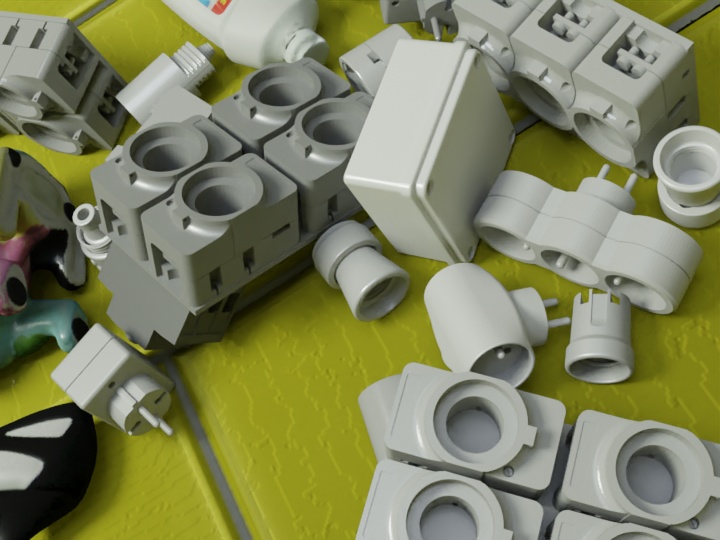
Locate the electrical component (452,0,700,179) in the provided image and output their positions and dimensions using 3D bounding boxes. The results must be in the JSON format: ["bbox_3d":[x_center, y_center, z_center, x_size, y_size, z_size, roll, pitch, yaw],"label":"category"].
[{"bbox_3d":[0.137,-0.132,0.696,0.150,0.089,0.061,38,83,30],"label":"electrical component"}]

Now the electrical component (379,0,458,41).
[{"bbox_3d":[0.059,-0.193,0.765,0.083,0.047,0.075,-7,62,-5],"label":"electrical component"}]

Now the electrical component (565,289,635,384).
[{"bbox_3d":[0.144,0.039,0.643,0.040,0.040,0.046,-2,60,19],"label":"electrical component"}]

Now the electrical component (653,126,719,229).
[{"bbox_3d":[0.204,-0.055,0.656,0.045,0.055,0.045,-8,64,17],"label":"electrical component"}]

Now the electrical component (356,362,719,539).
[{"bbox_3d":[0.101,0.126,0.576,0.186,0.060,0.105,14,71,8],"label":"electrical component"}]

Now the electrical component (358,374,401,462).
[{"bbox_3d":[0.047,0.099,0.647,0.079,0.043,0.077,-24,60,8],"label":"electrical component"}]

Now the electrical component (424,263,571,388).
[{"bbox_3d":[0.089,0.033,0.660,0.079,0.044,0.077,-10,40,-13],"label":"electrical component"}]

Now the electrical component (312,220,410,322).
[{"bbox_3d":[0.000,0.000,0.710,0.045,0.045,0.055,-40,59,-1],"label":"electrical component"}]

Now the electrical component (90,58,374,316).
[{"bbox_3d":[-0.070,-0.066,0.714,0.186,0.060,0.105,-34,55,-29],"label":"electrical component"}]

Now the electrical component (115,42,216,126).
[{"bbox_3d":[-0.145,-0.145,0.832,0.081,0.043,0.043,-43,59,-3],"label":"electrical component"}]

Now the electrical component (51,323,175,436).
[{"bbox_3d":[-0.152,0.084,0.714,0.077,0.065,0.047,36,82,30],"label":"electrical component"}]

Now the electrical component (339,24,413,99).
[{"bbox_3d":[0.020,-0.141,0.765,0.047,0.055,0.055,-36,59,-3],"label":"electrical component"}]

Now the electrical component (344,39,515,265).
[{"bbox_3d":[0.048,-0.074,0.691,0.056,0.108,0.108,12,71,27],"label":"electrical component"}]

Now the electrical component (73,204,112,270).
[{"bbox_3d":[-0.184,-0.026,0.780,0.048,0.062,0.048,-8,63,16],"label":"electrical component"}]

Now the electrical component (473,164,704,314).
[{"bbox_3d":[0.147,-0.033,0.668,0.138,0.052,0.073,23,75,28],"label":"electrical component"}]

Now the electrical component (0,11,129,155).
[{"bbox_3d":[-0.287,-0.150,0.851,0.186,0.105,0.060,11,71,24],"label":"electrical component"}]
